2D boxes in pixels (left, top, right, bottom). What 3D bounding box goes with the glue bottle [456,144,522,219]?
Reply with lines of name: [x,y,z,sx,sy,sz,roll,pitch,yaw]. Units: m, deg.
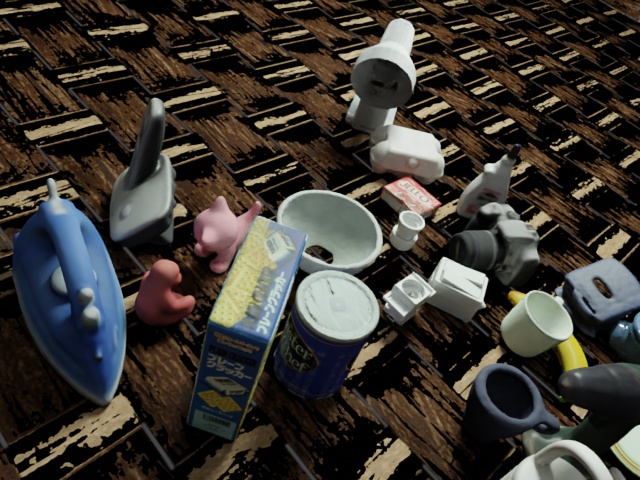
glue bottle: [0.315,-0.105,1.036,0.078,0.173,0.037,15,44,-6]

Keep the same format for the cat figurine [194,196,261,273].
cat figurine: [-0.133,-0.016,0.819,0.067,0.118,0.128,42,48,21]

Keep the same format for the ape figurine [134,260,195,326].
ape figurine: [-0.200,0.062,0.736,0.076,0.092,0.077,-21,58,-35]

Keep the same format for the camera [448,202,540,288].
camera: [0.289,0.000,0.977,0.137,0.101,0.143,0,48,-20]

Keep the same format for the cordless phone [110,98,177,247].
cordless phone: [-0.245,-0.093,0.803,0.094,0.185,0.147,0,48,-21]

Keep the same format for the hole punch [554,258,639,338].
hole punch: [0.470,0.094,0.961,0.101,0.091,0.108,-5,50,-25]

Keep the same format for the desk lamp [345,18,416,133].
desk lamp: [0.123,-0.317,1.139,0.118,0.213,0.203,20,44,-1]

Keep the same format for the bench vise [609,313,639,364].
bench vise: [0.576,0.153,0.851,0.207,0.219,0.122,32,45,11]

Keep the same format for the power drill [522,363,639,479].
power drill: [0.344,0.222,0.703,0.230,0.208,0.075,2,47,-19]

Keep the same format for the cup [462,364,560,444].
cup: [0.237,0.227,0.740,0.117,0.095,0.092,29,44,8]

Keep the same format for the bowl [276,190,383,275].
bowl: [0.008,0.003,0.885,0.167,0.075,0.167,11,45,-11]

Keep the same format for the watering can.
watering can: [0.254,0.283,0.620,0.173,0.194,0.100,-20,57,-35]

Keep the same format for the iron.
iron: [-0.287,0.054,0.676,0.119,0.141,0.257,-14,54,-31]

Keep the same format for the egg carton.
egg carton: [0.167,-0.166,1.113,0.150,0.069,0.107,11,45,-11]
